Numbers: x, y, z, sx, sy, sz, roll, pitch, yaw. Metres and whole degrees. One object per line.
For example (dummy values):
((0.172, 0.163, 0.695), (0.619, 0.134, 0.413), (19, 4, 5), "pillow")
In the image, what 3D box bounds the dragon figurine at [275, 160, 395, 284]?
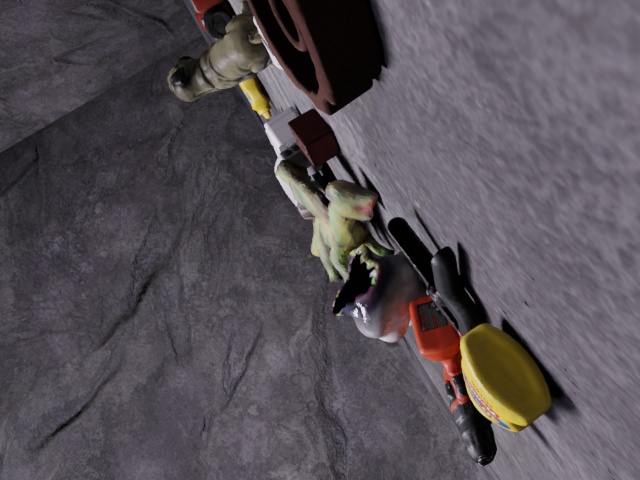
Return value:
((0.003, -0.047, 0.930), (0.123, 0.240, 0.410), (-36, 16, -18), "dragon figurine")

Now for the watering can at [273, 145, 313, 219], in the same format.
((-0.048, -0.152, 1.429), (0.104, 0.228, 0.342), (-32, -23, -3), "watering can")

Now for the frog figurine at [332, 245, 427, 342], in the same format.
((0.117, 0.088, 0.775), (0.158, 0.140, 0.121), (25, -27, -26), "frog figurine")
